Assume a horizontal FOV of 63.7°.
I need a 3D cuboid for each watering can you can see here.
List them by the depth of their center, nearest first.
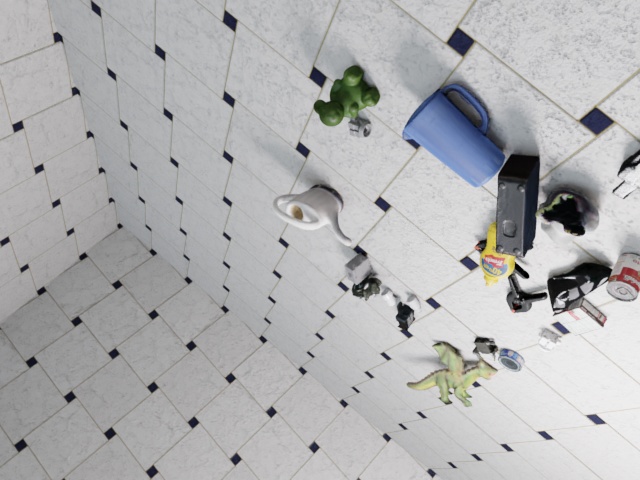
[{"bbox_3d":[0.005,-0.089,1.762,0.350,0.228,0.101,26,129,26],"label":"watering can"}]

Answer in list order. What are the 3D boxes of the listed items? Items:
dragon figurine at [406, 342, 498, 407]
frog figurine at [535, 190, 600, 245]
[{"bbox_3d":[0.508,0.524,2.068,0.409,0.123,0.241,0,98,40],"label":"dragon figurine"},{"bbox_3d":[0.599,-0.051,1.242,0.138,0.123,0.158,9,174,32],"label":"frog figurine"}]
